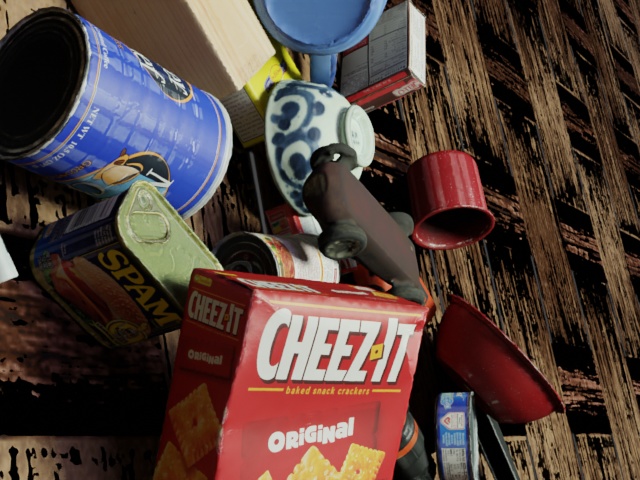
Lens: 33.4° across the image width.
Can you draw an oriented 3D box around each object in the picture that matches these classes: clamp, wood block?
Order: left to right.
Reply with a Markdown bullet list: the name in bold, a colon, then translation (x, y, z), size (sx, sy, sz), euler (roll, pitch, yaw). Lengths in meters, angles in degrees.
- **wood block**: translation (-0.132, -0.202, 0.814), size (0.206, 0.091, 0.090), euler (60, 30, -18)
- **clamp**: translation (0.151, 0.163, 1.131), size (0.164, 0.036, 0.210), euler (29, 46, -42)

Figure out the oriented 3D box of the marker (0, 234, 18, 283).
- **marker**: translation (-0.214, -0.031, 0.644), size (0.020, 0.020, 0.121), euler (-28, 98, -61)

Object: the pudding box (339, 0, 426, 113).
- **pudding box**: translation (0.068, -0.196, 1.151), size (0.039, 0.090, 0.113), euler (40, 41, -41)

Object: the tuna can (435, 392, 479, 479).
- **tuna can**: translation (0.128, 0.185, 0.999), size (0.086, 0.034, 0.086), euler (-3, 90, -78)

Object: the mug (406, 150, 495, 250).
- **mug**: translation (0.142, -0.040, 1.198), size (0.117, 0.093, 0.081), euler (82, 0, -60)

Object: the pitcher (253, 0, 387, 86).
- **pitcher**: translation (0.004, -0.224, 0.953), size (0.149, 0.145, 0.242), euler (47, 15, -12)

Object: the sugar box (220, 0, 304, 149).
- **sugar box**: translation (-0.079, -0.179, 0.934), size (0.176, 0.048, 0.093), euler (60, 32, -21)

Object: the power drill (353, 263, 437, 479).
- **power drill**: translation (0.068, 0.118, 0.995), size (0.184, 0.057, 0.187), euler (57, 30, -37)

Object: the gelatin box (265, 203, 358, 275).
- **gelatin box**: translation (-0.006, 0.001, 0.969), size (0.089, 0.030, 0.073), euler (-10, 81, -61)

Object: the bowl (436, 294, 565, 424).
- **bowl**: translation (0.166, 0.130, 1.057), size (0.162, 0.055, 0.162), euler (46, -6, 6)

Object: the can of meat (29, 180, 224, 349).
- **can of meat**: translation (-0.126, 0.020, 0.697), size (0.102, 0.084, 0.057), euler (52, 34, -30)

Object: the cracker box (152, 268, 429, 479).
- **cracker box**: translation (-0.022, 0.135, 0.699), size (0.163, 0.072, 0.214), euler (8, 95, -44)

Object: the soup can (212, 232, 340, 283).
- **soup can**: translation (-0.036, 0.027, 0.864), size (0.102, 0.069, 0.068), euler (-1, 74, -60)

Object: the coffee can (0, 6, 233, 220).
- **coffee can**: translation (-0.141, -0.078, 0.711), size (0.140, 0.103, 0.103), euler (26, 51, -51)
